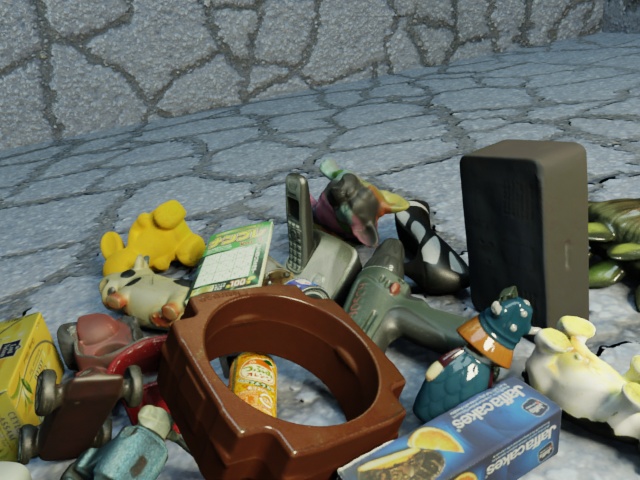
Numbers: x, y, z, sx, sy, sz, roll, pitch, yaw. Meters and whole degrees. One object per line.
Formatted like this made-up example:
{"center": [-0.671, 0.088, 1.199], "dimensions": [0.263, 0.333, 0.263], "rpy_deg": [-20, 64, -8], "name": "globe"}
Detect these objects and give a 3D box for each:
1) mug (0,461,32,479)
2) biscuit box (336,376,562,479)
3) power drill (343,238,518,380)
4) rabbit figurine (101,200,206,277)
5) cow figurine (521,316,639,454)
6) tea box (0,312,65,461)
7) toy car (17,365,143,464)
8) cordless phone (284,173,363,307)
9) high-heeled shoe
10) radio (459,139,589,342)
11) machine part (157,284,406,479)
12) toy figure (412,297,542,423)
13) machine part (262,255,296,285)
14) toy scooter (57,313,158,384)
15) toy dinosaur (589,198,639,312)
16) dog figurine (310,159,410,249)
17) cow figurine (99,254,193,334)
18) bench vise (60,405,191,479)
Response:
{"center": [-0.295, 0.249, 0.480], "dimensions": [0.110, 0.080, 0.107], "rpy_deg": [-4, 17, -2], "name": "mug"}
{"center": [0.117, 0.192, 0.466], "dimensions": [0.203, 0.062, 0.059], "rpy_deg": [-21, 29, -22], "name": "biscuit box"}
{"center": [0.128, 0.079, 0.655], "dimensions": [0.208, 0.085, 0.232], "rpy_deg": [12, 43, 27], "name": "power drill"}
{"center": [-0.317, 0.018, 0.942], "dimensions": [0.163, 0.121, 0.173], "rpy_deg": [4, 41, 33], "name": "rabbit figurine"}
{"center": [0.267, 0.151, 0.486], "dimensions": [0.068, 0.098, 0.168], "rpy_deg": [-22, 45, -38], "name": "cow figurine"}
{"center": [-0.368, 0.173, 0.644], "dimensions": [0.068, 0.098, 0.170], "rpy_deg": [-15, 27, -10], "name": "tea box"}
{"center": [-0.235, 0.165, 0.519], "dimensions": [0.089, 0.202, 0.053], "rpy_deg": [7, 50, -30], "name": "toy car"}
{"center": [-0.002, -0.002, 0.783], "dimensions": [0.089, 0.184, 0.147], "rpy_deg": [-18, 25, -27], "name": "cordless phone"}
{"center": [0.185, -0.002, 0.841], "dimensions": [0.145, 0.086, 0.249], "rpy_deg": [4, 34, 25], "name": "high-heeled shoe"}
{"center": [0.243, -0.002, 0.645], "dimensions": [0.073, 0.229, 0.131], "rpy_deg": [-19, 22, -23], "name": "radio"}
{"center": [-0.037, 0.137, 0.515], "dimensions": [0.201, 0.087, 0.201], "rpy_deg": [-5, 36, -40], "name": "machine part"}
{"center": [0.150, 0.118, 0.528], "dimensions": [0.154, 0.064, 0.058], "rpy_deg": [-55, 39, 2], "name": "toy figure"}
{"center": [-0.105, 0.052, 0.832], "dimensions": [0.079, 0.079, 0.243], "rpy_deg": [-22, 28, -25], "name": "machine part"}
{"center": [-0.261, 0.145, 0.692], "dimensions": [0.135, 0.075, 0.184], "rpy_deg": [-19, 29, -18], "name": "toy scooter"}
{"center": [0.429, -0.007, 0.738], "dimensions": [0.199, 0.104, 0.472], "rpy_deg": [-20, 22, -13], "name": "toy dinosaur"}
{"center": [0.062, -0.038, 0.843], "dimensions": [0.108, 0.191, 0.219], "rpy_deg": [-47, 33, -6], "name": "dog figurine"}
{"center": [-0.254, 0.083, 0.811], "dimensions": [0.195, 0.085, 0.127], "rpy_deg": [7, 27, 25], "name": "cow figurine"}
{"center": [-0.153, 0.218, 0.393], "dimensions": [0.240, 0.129, 0.224], "rpy_deg": [-31, 10, 49], "name": "bench vise"}
